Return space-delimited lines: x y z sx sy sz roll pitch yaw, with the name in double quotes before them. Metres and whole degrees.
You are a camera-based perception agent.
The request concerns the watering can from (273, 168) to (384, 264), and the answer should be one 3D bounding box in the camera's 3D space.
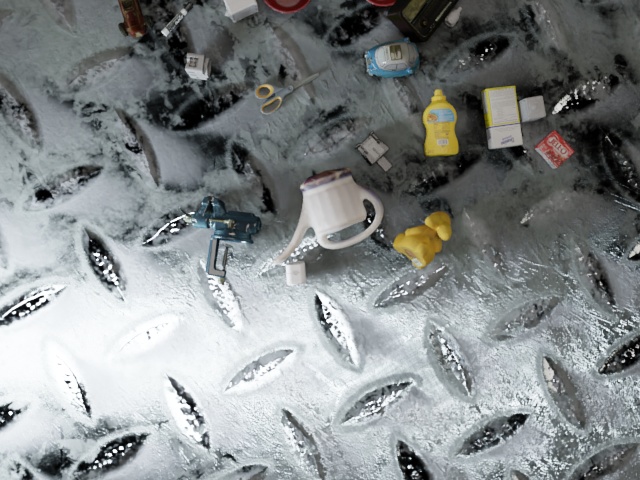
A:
"watering can" 0.004 -0.074 1.462 0.348 0.104 0.224 -20 90 -3
